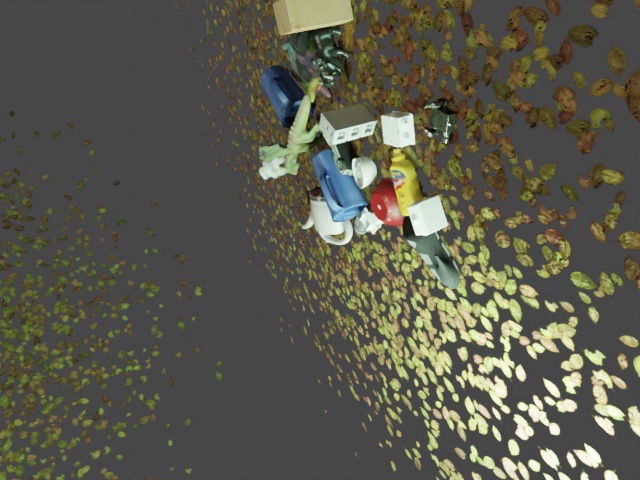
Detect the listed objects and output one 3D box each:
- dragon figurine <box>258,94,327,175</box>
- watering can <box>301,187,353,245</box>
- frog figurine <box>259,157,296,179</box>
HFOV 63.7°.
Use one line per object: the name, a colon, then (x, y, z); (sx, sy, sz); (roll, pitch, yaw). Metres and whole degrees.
dragon figurine: (-0.110, -0.350, 1.828); (0.124, 0.243, 0.403); (54, 175, 22)
watering can: (0.006, -0.100, 1.977); (0.350, 0.105, 0.221); (18, 124, 54)
frog figurine: (-0.185, -0.328, 2.163); (0.139, 0.161, 0.120); (63, 154, 15)
